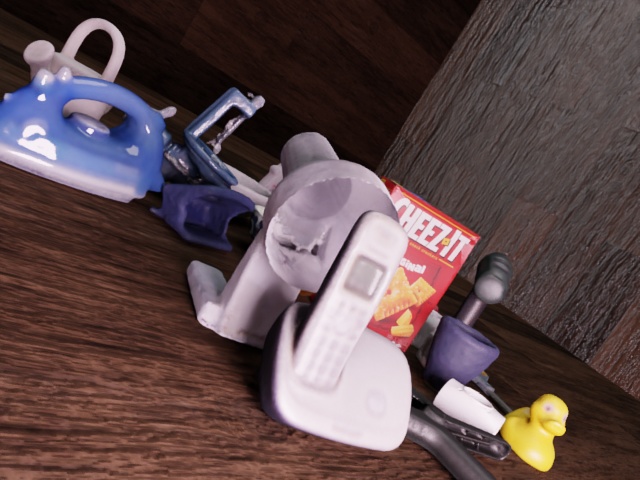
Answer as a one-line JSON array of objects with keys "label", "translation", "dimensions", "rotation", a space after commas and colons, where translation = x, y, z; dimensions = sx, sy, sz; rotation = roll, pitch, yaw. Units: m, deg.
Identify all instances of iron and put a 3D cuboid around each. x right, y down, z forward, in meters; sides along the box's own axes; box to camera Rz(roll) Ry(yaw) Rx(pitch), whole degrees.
[{"label": "iron", "translation": [-0.297, -0.146, 0.724], "dimensions": [0.118, 0.141, 0.259], "rotation": [36, 10, 30]}]

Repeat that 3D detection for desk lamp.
[{"label": "desk lamp", "translation": [-0.034, 0.000, 0.567], "dimensions": [0.118, 0.213, 0.202], "rotation": [27, 9, -28]}]

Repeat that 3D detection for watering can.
[{"label": "watering can", "translation": [-0.359, -0.237, 0.847], "dimensions": [0.101, 0.194, 0.173], "rotation": [31, 8, -6]}]

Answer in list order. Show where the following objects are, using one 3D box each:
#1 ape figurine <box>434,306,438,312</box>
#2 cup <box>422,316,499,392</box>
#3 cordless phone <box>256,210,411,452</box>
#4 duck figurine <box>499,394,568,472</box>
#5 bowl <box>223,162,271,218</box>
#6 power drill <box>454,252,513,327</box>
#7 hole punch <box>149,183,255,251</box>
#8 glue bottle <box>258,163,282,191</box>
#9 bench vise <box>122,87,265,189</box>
[{"label": "ape figurine", "translation": [0.214, 0.120, 1.186], "dimensions": [0.077, 0.092, 0.076], "rotation": [37, 10, 33]}, {"label": "cup", "translation": [0.197, 0.172, 0.809], "dimensions": [0.118, 0.095, 0.091], "rotation": [26, 10, -35]}, {"label": "cordless phone", "translation": [0.042, 0.078, 0.486], "dimensions": [0.148, 0.185, 0.094], "rotation": [26, 10, -32]}, {"label": "duck figurine", "translation": [0.292, 0.244, 0.764], "dimensions": [0.077, 0.086, 0.104], "rotation": [31, 8, -1]}, {"label": "bowl", "translation": [-0.172, -0.090, 1.079], "dimensions": [0.167, 0.074, 0.167], "rotation": [31, 8, -5]}, {"label": "power drill", "translation": [0.297, 0.117, 1.101], "dimensions": [0.075, 0.208, 0.230], "rotation": [33, 8, 9]}, {"label": "hole punch", "translation": [-0.164, -0.048, 0.806], "dimensions": [0.100, 0.091, 0.109], "rotation": [37, 10, 32]}, {"label": "glue bottle", "translation": [-0.093, -0.127, 1.240], "dimensions": [0.078, 0.173, 0.037], "rotation": [22, 12, -48]}, {"label": "bench vise", "translation": [-0.195, -0.161, 0.906], "dimensions": [0.208, 0.219, 0.121], "rotation": [26, 10, -35]}]
